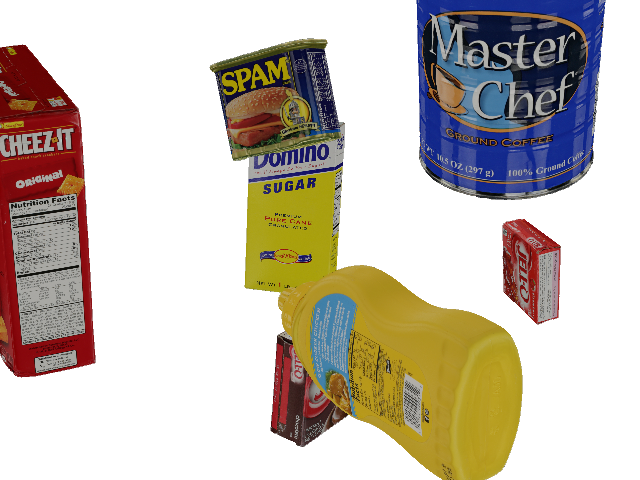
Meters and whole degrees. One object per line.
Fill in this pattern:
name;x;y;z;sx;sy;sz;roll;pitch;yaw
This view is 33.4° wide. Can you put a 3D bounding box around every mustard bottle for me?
mustard bottle;0.035;0.068;0.654;0.058;0.096;0.192;-18;28;-33

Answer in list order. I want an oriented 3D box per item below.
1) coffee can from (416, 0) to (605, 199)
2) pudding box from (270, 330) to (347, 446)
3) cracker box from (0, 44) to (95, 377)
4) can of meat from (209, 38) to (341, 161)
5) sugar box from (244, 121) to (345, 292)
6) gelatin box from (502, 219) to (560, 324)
coffee can;0.104;-0.109;0.591;0.103;0.140;0.103;-4;35;2
pudding box;0.008;0.103;0.871;0.039;0.090;0.113;20;28;29
cracker box;-0.236;-0.025;0.833;0.072;0.214;0.164;-11;30;-25
can of meat;-0.037;-0.118;0.905;0.102;0.084;0.057;-10;3;31
sugar box;-0.027;-0.035;1.089;0.093;0.176;0.048;5;16;13
gelatin box;0.221;0.031;1.122;0.030;0.089;0.073;-14;29;-15
